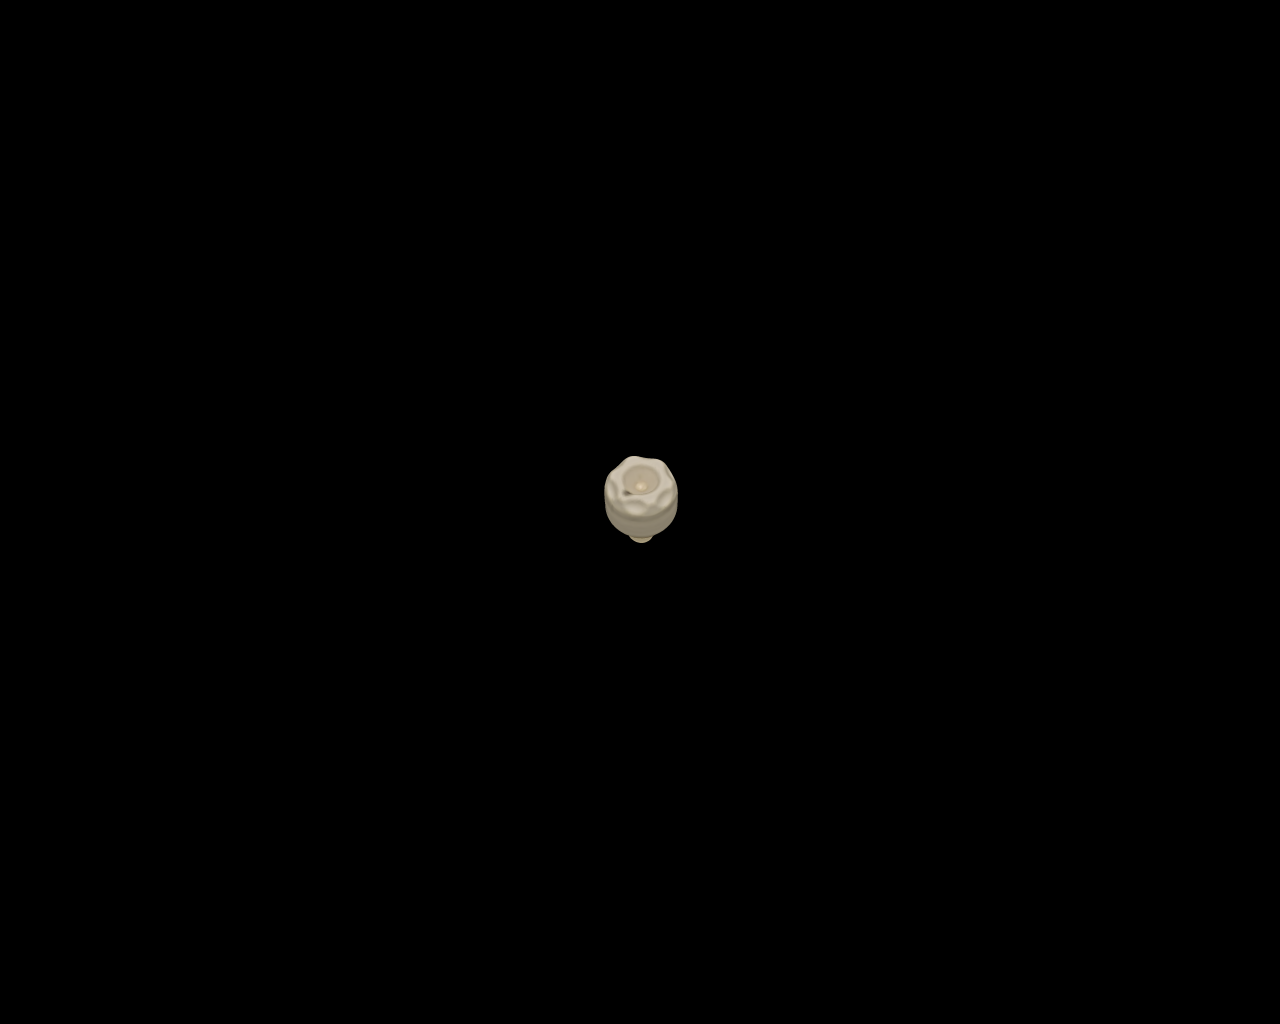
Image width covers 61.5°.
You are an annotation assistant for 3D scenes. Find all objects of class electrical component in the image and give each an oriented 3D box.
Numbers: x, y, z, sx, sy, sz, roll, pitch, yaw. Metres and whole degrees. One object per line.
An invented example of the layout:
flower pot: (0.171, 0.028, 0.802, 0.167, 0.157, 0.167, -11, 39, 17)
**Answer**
electrical component: (0.001, -0.003, 0.650, 0.043, 0.043, 0.062, 0, -34, 0)
